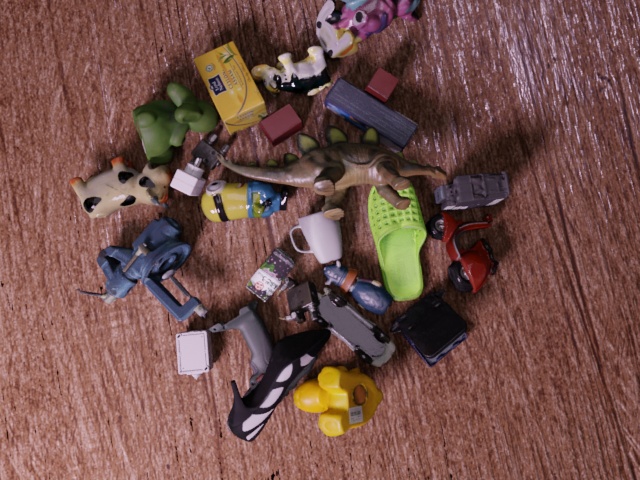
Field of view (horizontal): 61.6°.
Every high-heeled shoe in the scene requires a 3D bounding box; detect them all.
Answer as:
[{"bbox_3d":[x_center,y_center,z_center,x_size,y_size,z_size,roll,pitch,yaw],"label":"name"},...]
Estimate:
[{"bbox_3d":[-0.067,0.278,1.029,0.249,0.086,0.145,-25,116,-22],"label":"high-heeled shoe"}]

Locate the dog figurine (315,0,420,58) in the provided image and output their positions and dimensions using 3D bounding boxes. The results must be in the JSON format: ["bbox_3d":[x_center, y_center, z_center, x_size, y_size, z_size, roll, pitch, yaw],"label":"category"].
[{"bbox_3d":[0.117,-0.487,1.168,0.219,0.191,0.108,-23,80,-38],"label":"dog figurine"}]

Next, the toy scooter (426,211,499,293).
[{"bbox_3d":[0.317,0.012,1.124,0.135,0.075,0.184,-22,80,-5],"label":"toy scooter"}]

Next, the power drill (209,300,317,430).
[{"bbox_3d":[-0.138,0.242,1.085,0.232,0.086,0.207,-34,81,-6],"label":"power drill"}]

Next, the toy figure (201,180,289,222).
[{"bbox_3d":[-0.157,-0.080,1.121,0.180,0.082,0.089,3,81,-3],"label":"toy figure"}]

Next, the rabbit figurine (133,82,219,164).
[{"bbox_3d":[-0.296,-0.257,1.117,0.170,0.159,0.121,-19,74,-18],"label":"rabbit figurine"}]

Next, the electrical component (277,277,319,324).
[{"bbox_3d":[-0.046,0.123,1.095,0.078,0.045,0.102,-25,59,31],"label":"electrical component"}]

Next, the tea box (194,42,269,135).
[{"bbox_3d":[-0.188,-0.322,1.141,0.098,0.068,0.169,-27,75,-4],"label":"tea box"}]

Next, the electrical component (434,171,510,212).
[{"bbox_3d":[0.310,-0.098,1.114,0.134,0.115,0.058,-6,81,-4],"label":"electrical component"}]

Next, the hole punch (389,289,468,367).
[{"bbox_3d":[0.231,0.185,1.104,0.142,0.092,0.116,-39,56,-3],"label":"hole punch"}]

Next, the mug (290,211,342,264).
[{"bbox_3d":[-0.002,-0.003,1.116,0.110,0.081,0.107,-20,92,-8],"label":"mug"}]

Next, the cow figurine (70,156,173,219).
[{"bbox_3d":[-0.400,-0.103,1.117,0.195,0.085,0.127,-24,86,-1],"label":"cow figurine"}]

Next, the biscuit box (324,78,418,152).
[{"bbox_3d":[0.107,-0.267,1.157,0.203,0.059,0.063,34,84,2],"label":"biscuit box"}]

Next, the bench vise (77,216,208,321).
[{"bbox_3d":[-0.329,0.080,1.079,0.241,0.128,0.223,43,83,11],"label":"bench vise"}]

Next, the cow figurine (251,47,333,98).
[{"bbox_3d":[-0.061,-0.350,1.163,0.167,0.068,0.098,-16,90,-2],"label":"cow figurine"}]

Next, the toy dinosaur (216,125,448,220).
[{"bbox_3d":[0.026,-0.141,1.088,0.472,0.105,0.199,-1,46,-6],"label":"toy dinosaur"}]

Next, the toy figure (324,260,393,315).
[{"bbox_3d":[0.077,0.098,1.117,0.154,0.057,0.064,33,78,7],"label":"toy figure"}]

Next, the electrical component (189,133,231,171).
[{"bbox_3d":[-0.241,-0.182,1.158,0.063,0.021,0.094,40,90,3],"label":"electrical component"}]

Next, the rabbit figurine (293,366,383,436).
[{"bbox_3d":[0.027,0.298,1.055,0.162,0.173,0.122,-6,82,-47],"label":"rabbit figurine"}]

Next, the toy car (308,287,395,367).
[{"bbox_3d":[0.064,0.179,1.108,0.202,0.056,0.073,39,91,5],"label":"toy car"}]
